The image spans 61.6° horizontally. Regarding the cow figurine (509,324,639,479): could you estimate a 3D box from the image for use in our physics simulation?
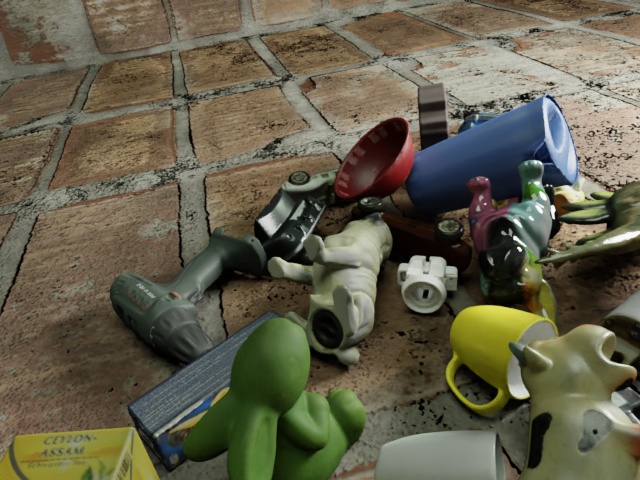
[{"bbox_3d":[0.212,0.164,0.451,0.127,0.085,0.195,11,69,35],"label":"cow figurine"}]

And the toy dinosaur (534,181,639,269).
[{"bbox_3d":[0.414,-0.028,0.672,0.199,0.105,0.471,-18,-5,41],"label":"toy dinosaur"}]

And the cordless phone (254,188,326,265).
[{"bbox_3d":[-0.002,-0.002,0.836,0.184,0.088,0.147,14,36,12],"label":"cordless phone"}]

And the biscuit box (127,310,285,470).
[{"bbox_3d":[-0.105,0.160,0.603,0.203,0.059,0.063,-31,38,-31],"label":"biscuit box"}]

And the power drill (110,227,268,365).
[{"bbox_3d":[-0.166,0.074,0.746,0.232,0.085,0.207,15,46,36],"label":"power drill"}]

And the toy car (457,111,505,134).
[{"bbox_3d":[0.299,-0.162,0.969,0.109,0.161,0.103,7,80,13],"label":"toy car"}]

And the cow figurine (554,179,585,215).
[{"bbox_3d":[0.375,-0.082,0.872,0.098,0.068,0.167,-11,33,-16],"label":"cow figurine"}]

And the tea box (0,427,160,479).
[{"bbox_3d":[-0.171,0.226,0.413,0.098,0.169,0.068,-4,33,4],"label":"tea box"}]

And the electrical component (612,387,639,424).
[{"bbox_3d":[0.271,0.169,0.514,0.075,0.047,0.119,-19,34,-16],"label":"electrical component"}]

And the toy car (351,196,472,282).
[{"bbox_3d":[0.129,-0.005,0.783,0.202,0.089,0.053,23,45,41],"label":"toy car"}]

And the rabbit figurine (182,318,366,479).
[{"bbox_3d":[-0.050,0.154,0.497,0.121,0.170,0.159,16,39,34],"label":"rabbit figurine"}]

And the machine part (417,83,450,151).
[{"bbox_3d":[0.211,-0.201,0.999,0.056,0.179,0.179,-3,33,13],"label":"machine part"}]

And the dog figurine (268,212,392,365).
[{"bbox_3d":[0.050,0.057,0.703,0.121,0.172,0.190,-16,-2,43],"label":"dog figurine"}]

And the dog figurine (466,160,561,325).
[{"bbox_3d":[0.257,0.022,0.704,0.109,0.191,0.219,-11,58,29],"label":"dog figurine"}]

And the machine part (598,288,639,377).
[{"bbox_3d":[0.392,0.079,0.601,0.243,0.079,0.079,-26,36,-27],"label":"machine part"}]

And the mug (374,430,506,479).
[{"bbox_3d":[0.101,0.217,0.460,0.107,0.080,0.109,-7,36,24],"label":"mug"}]

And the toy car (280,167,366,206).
[{"bbox_3d":[0.022,-0.094,0.955,0.202,0.073,0.056,-16,52,-13],"label":"toy car"}]
